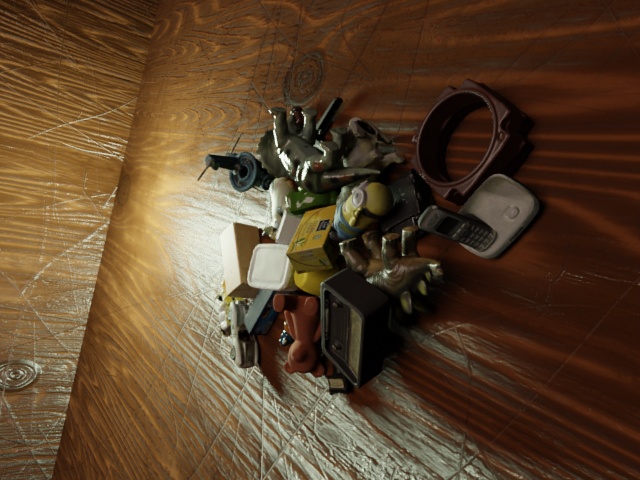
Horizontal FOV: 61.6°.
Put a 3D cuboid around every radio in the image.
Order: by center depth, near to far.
[{"bbox_3d":[0.065,0.174,1.070,0.131,0.073,0.229,39,143,37],"label":"radio"}]

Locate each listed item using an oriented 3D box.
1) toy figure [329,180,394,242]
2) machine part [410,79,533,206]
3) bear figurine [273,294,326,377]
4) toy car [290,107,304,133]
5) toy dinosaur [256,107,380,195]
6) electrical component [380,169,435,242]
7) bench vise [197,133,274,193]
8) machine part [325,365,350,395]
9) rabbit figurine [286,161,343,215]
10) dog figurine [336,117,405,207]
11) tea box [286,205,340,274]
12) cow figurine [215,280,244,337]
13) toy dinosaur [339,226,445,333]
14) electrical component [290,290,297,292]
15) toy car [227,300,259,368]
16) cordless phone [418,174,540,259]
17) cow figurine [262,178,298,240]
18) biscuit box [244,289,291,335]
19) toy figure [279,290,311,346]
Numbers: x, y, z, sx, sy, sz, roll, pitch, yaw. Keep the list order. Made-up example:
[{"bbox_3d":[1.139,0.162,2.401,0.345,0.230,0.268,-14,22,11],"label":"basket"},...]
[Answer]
[{"bbox_3d":[0.085,-0.058,1.137,0.180,0.089,0.082,125,138,-51],"label":"toy figure"},{"bbox_3d":[0.275,-0.181,1.005,0.201,0.087,0.201,-58,41,27],"label":"machine part"},{"bbox_3d":[-0.045,0.228,1.271,0.120,0.132,0.195,7,85,23],"label":"bear figurine"},{"bbox_3d":[-0.106,-0.303,1.570,0.202,0.053,0.089,-37,48,37],"label":"toy car"},{"bbox_3d":[-0.021,-0.177,1.215,0.405,0.131,0.192,49,144,39],"label":"toy dinosaur"},{"bbox_3d":[0.181,-0.065,1.122,0.115,0.058,0.134,-35,54,46],"label":"electrical component"},{"bbox_3d":[-0.256,-0.223,1.610,0.224,0.240,0.128,47,115,30],"label":"bench vise"},{"bbox_3d":[0.041,0.281,1.230,0.084,0.039,0.139,-30,59,55],"label":"machine part"},{"bbox_3d":[-0.009,-0.154,1.343,0.159,0.121,0.170,-24,65,42],"label":"rabbit figurine"},{"bbox_3d":[0.077,-0.162,1.232,0.190,0.121,0.172,-51,44,34],"label":"dog figurine"},{"bbox_3d":[-0.003,-0.004,1.249,0.098,0.068,0.170,-13,31,25],"label":"tea box"},{"bbox_3d":[-0.282,0.208,1.657,0.098,0.068,0.167,-48,45,43],"label":"cow figurine"},{"bbox_3d":[0.111,0.083,1.095,0.471,0.105,0.198,-10,95,66],"label":"toy dinosaur"},{"bbox_3d":[-0.046,0.078,1.390,0.075,0.047,0.119,3,83,53],"label":"electrical component"},{"bbox_3d":[-0.220,0.268,1.549,0.056,0.073,0.202,-37,53,46],"label":"toy car"},{"bbox_3d":[0.261,-0.053,0.906,0.146,0.184,0.089,-55,38,29],"label":"cordless phone"},{"bbox_3d":[-0.101,-0.079,1.478,0.127,0.085,0.195,-25,63,41],"label":"cow figurine"},{"bbox_3d":[-0.141,0.171,1.482,0.202,0.059,0.063,-60,41,23],"label":"biscuit box"},{"bbox_3d":[-0.063,0.206,1.371,0.058,0.064,0.154,22,107,15],"label":"toy figure"}]
